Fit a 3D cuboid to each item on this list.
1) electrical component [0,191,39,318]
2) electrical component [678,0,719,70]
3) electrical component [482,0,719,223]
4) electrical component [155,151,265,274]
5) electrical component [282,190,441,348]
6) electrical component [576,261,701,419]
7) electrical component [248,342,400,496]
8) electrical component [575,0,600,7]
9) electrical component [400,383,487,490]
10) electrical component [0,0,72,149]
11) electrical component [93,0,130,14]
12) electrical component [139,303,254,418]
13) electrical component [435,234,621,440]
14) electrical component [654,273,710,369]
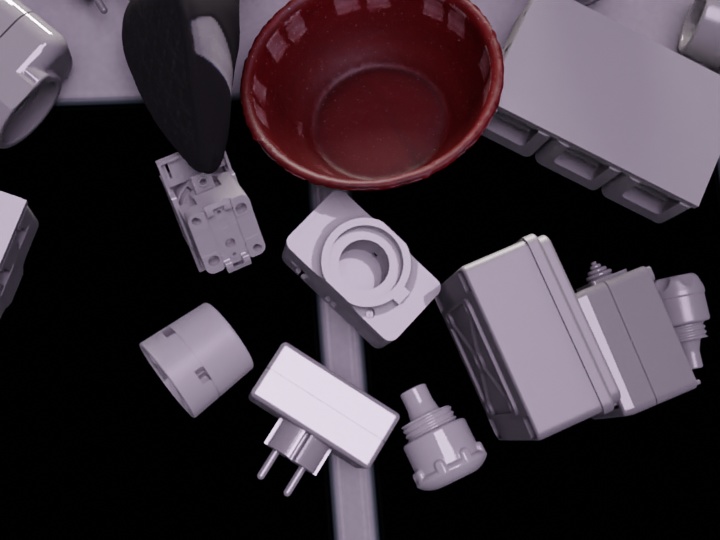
[{"bbox_3d":[-0.278,-0.019,0.629,0.150,0.061,0.089,20,78,-4],"label":"electrical component"},{"bbox_3d":[0.250,-0.164,0.733,0.047,0.055,0.055,19,78,0],"label":"electrical component"},{"bbox_3d":[0.159,-0.105,0.706,0.150,0.061,0.089,26,78,-3],"label":"electrical component"},{"bbox_3d":[-0.088,-0.034,0.651,0.042,0.063,0.081,-25,125,-12],"label":"electrical component"},{"bbox_3d":[0.000,0.000,0.668,0.089,0.055,0.050,43,77,1],"label":"electrical component"},{"bbox_3d":[0.158,0.042,0.679,0.061,0.061,0.096,-21,83,-11],"label":"electrical component"},{"bbox_3d":[-0.033,0.099,0.650,0.083,0.047,0.075,33,77,-1],"label":"electrical component"},{"bbox_3d":[0.145,-0.210,0.705,0.054,0.095,0.059,-23,84,-11],"label":"electrical component"},{"bbox_3d":[0.046,0.101,0.663,0.048,0.048,0.062,-24,77,-11],"label":"electrical component"},{"bbox_3d":[-0.224,-0.114,0.658,0.059,0.053,0.095,39,77,0],"label":"electrical component"},{"bbox_3d":[-0.173,-0.199,0.683,0.066,0.047,0.076,-31,85,-12],"label":"electrical component"},{"bbox_3d":[-0.097,0.053,0.647,0.047,0.055,0.055,-37,87,-16],"label":"electrical component"},{"bbox_3d":[0.096,0.044,0.647,0.056,0.108,0.108,-23,84,-8],"label":"electrical component"},{"bbox_3d":[0.212,0.034,0.702,0.035,0.035,0.061,-10,84,-10],"label":"electrical component"}]
